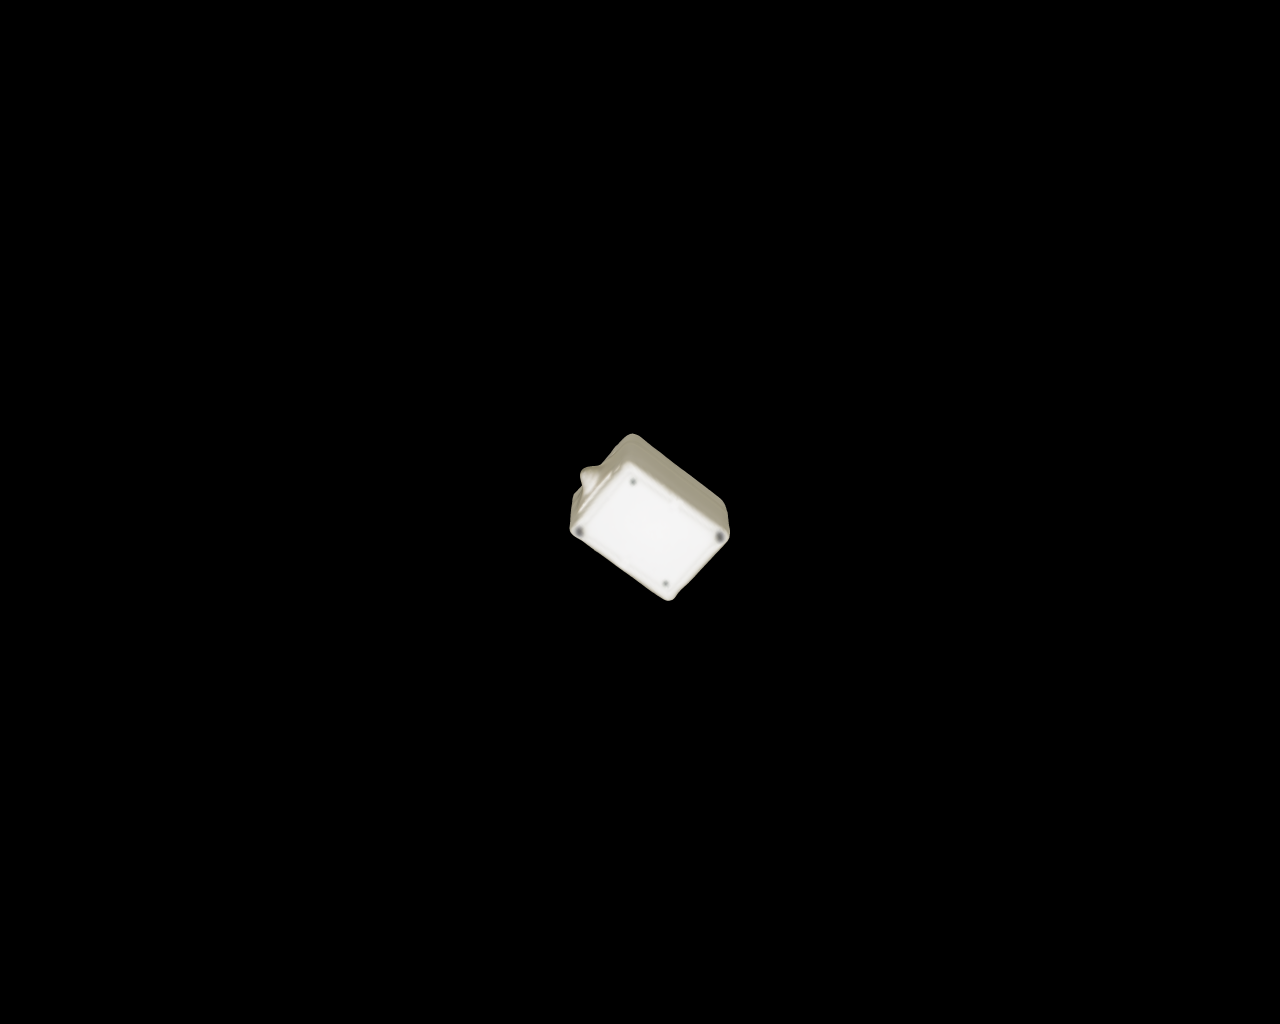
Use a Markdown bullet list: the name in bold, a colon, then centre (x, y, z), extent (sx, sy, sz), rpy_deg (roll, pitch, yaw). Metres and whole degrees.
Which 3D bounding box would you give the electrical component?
- **electrical component**: centre (0.001, -0.003, 0.650), extent (0.096, 0.061, 0.061), rpy_deg (36, 19, -15)
